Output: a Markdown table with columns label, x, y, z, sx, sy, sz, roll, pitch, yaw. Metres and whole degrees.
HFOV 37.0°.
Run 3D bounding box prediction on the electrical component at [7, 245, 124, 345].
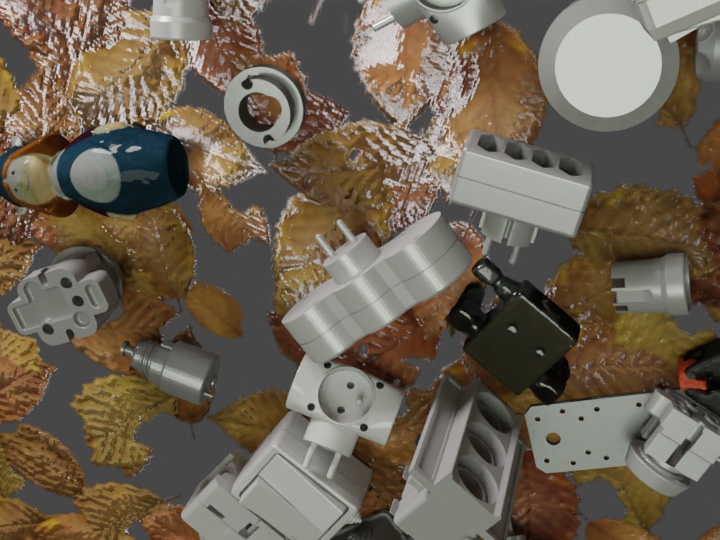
| label | x | y | z | sx | sy | sz | roll | pitch | yaw |
| --- | --- | --- | --- | --- | --- | --- | --- | --- | --- |
| electrical component | -0.208 | 0.016 | 0.784 | 0.078 | 0.057 | 0.058 | -16 | 108 | 19 |

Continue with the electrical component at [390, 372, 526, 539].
| label | x | y | z | sx | sy | sz | roll | pitch | yaw |
| --- | --- | --- | --- | --- | --- | --- | --- | --- | --- |
| electrical component | 0.067 | 0.134 | 0.734 | 0.079 | 0.121 | 0.063 | 42 | 118 | -6 |

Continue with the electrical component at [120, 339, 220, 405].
| label | x | y | z | sx | sy | sz | roll | pitch | yaw |
| --- | --- | --- | --- | --- | --- | --- | --- | --- | --- |
| electrical component | -0.141 | 0.071 | 0.801 | 0.078 | 0.040 | 0.040 | 20 | 115 | 5 |

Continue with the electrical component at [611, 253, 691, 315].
| label | x | y | z | sx | sy | sz | roll | pitch | yaw |
| --- | --- | --- | --- | --- | --- | --- | --- | --- | --- |
| electrical component | 0.189 | 0.010 | 0.699 | 0.046 | 0.040 | 0.040 | -4 | 112 | 21 |

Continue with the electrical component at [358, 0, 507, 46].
| label | x | y | z | sx | sy | sz | roll | pitch | yaw |
| --- | --- | --- | --- | --- | --- | --- | --- | --- | --- |
| electrical component | 0.037 | -0.172 | 0.654 | 0.079 | 0.044 | 0.077 | -24 | 105 | 21 |

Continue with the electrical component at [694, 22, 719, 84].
| label | x | y | z | sx | sy | sz | roll | pitch | yaw |
| --- | --- | --- | --- | --- | --- | --- | --- | --- | --- |
| electrical component | 0.228 | -0.130 | 0.625 | 0.062 | 0.043 | 0.043 | 5 | 114 | 18 |

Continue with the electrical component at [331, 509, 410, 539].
| label | x | y | z | sx | sy | sz | roll | pitch | yaw |
| --- | --- | --- | --- | --- | --- | --- | --- | --- | --- |
| electrical component | 0.004 | 0.247 | 0.837 | 0.100 | 0.048 | 0.099 | -28 | 104 | 22 |

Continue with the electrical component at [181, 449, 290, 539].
| label | x | y | z | sx | sy | sz | roll | pitch | yaw |
| --- | --- | --- | --- | --- | --- | --- | --- | --- | --- |
| electrical component | -0.087 | 0.195 | 0.835 | 0.089 | 0.050 | 0.055 | 41 | 115 | -6 |

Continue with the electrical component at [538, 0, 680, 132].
| label | x | y | z | sx | sy | sz | roll | pitch | yaw |
| --- | --- | --- | --- | --- | --- | --- | --- | --- | --- |
| electrical component | 0.148 | -0.127 | 0.643 | 0.080 | 0.051 | 0.080 | 5 | 113 | 11 |

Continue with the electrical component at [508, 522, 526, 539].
| label | x | y | z | sx | sy | sz | roll | pitch | yaw |
| --- | --- | --- | --- | --- | --- | --- | --- | --- | --- |
| electrical component | 0.108 | 0.218 | 0.798 | 0.066 | 0.047 | 0.076 | -22 | 69 | 39 |

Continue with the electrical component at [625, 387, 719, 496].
| label | x | y | z | sx | sy | sz | roll | pitch | yaw |
| --- | --- | --- | --- | --- | --- | --- | --- | --- | --- |
| electrical component | 0.214 | 0.119 | 0.730 | 0.066 | 0.048 | 0.055 | 31 | 108 | -1 |

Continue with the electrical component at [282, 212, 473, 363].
| label | x | y | z | sx | sy | sz | roll | pitch | yaw |
| --- | --- | --- | --- | --- | --- | --- | --- | --- | --- |
| electrical component | 0.000 | 0.000 | 0.731 | 0.138 | 0.052 | 0.073 | -33 | 102 | 23 |

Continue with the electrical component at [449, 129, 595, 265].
| label | x | y | z | sx | sy | sz | roll | pitch | yaw |
| --- | --- | --- | --- | --- | --- | --- | --- | --- | --- |
| electrical component | 0.099 | -0.039 | 0.694 | 0.083 | 0.047 | 0.075 | 17 | 115 | 6 |

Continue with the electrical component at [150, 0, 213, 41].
| label | x | y | z | sx | sy | sz | roll | pitch | yaw |
| --- | --- | --- | --- | --- | --- | --- | --- | --- | --- |
| electrical component | -0.116 | -0.173 | 0.693 | 0.040 | 0.040 | 0.046 | 5 | 108 | 11 |

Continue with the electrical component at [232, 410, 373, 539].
| label | x | y | z | sx | sy | sz | roll | pitch | yaw |
| --- | --- | --- | --- | --- | --- | --- | --- | --- | --- |
| electrical component | -0.039 | 0.165 | 0.805 | 0.096 | 0.061 | 0.061 | 39 | 115 | -4 |

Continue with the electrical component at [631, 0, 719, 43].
| label | x | y | z | sx | sy | sz | roll | pitch | yaw |
| --- | --- | --- | --- | --- | --- | --- | --- | --- | --- |
| electrical component | 0.188 | -0.162 | 0.562 | 0.096 | 0.061 | 0.061 | -22 | 104 | 15 |

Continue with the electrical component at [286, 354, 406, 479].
| label | x | y | z | sx | sy | sz | roll | pitch | yaw |
| --- | --- | --- | --- | --- | --- | --- | --- | --- | --- |
| electrical component | -0.017 | 0.109 | 0.774 | 0.077 | 0.044 | 0.079 | 21 | 78 | 4 |
